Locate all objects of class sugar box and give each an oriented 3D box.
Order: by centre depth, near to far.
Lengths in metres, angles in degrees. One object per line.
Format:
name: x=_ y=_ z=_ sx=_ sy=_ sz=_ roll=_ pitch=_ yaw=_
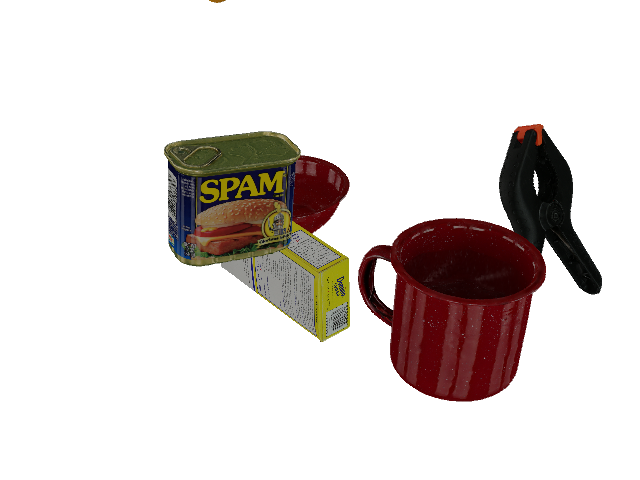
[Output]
sugar box: x=-0.041 y=0.023 z=1.119 sx=0.048 sy=0.093 sz=0.176 roll=-25 pitch=42 yaw=-29

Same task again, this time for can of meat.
can of meat: x=-0.069 y=-0.032 z=0.832 sx=0.102 sy=0.084 sz=0.057 roll=-9 pitch=31 yaw=-23

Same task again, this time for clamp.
clamp: x=0.190 y=-0.013 z=0.945 sx=0.120 sy=0.171 sz=0.039 roll=-25 pitch=11 yaw=-39

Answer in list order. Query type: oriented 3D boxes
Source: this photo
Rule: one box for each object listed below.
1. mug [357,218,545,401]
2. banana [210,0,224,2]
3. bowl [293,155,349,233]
mug: x=0.075 y=0.041 z=0.662 sx=0.117 sy=0.081 sz=0.093 roll=18 pitch=36 yaw=23
banana: x=-0.047 y=-0.264 z=1.029 sx=0.197 sy=0.070 sz=0.037 roll=-17 pitch=-29 yaw=-45
bowl: x=-0.045 y=-0.047 z=1.333 sx=0.162 sy=0.055 sz=0.162 roll=-1 pitch=32 yaw=1
